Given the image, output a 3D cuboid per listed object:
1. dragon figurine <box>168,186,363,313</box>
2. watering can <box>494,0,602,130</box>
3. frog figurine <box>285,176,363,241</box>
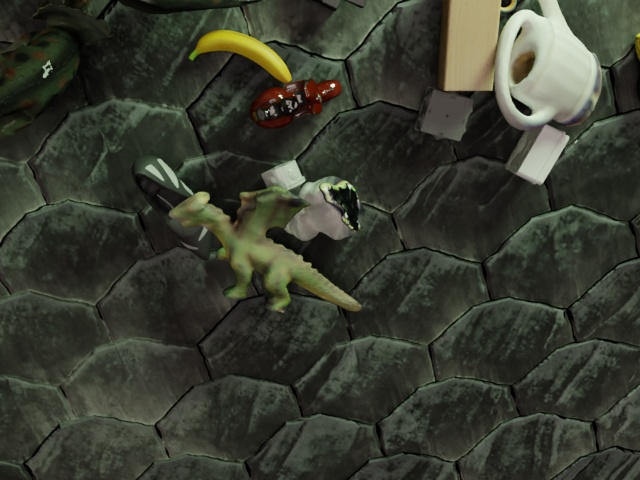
[{"bbox_3d":[-0.086,0.009,0.996,0.410,0.125,0.237,13,129,-4],"label":"dragon figurine"},{"bbox_3d":[0.423,-0.353,0.943,0.223,0.104,0.350,21,80,-25],"label":"watering can"},{"bbox_3d":[0.003,-0.053,1.048,0.136,0.125,0.157,40,139,-22],"label":"frog figurine"}]
